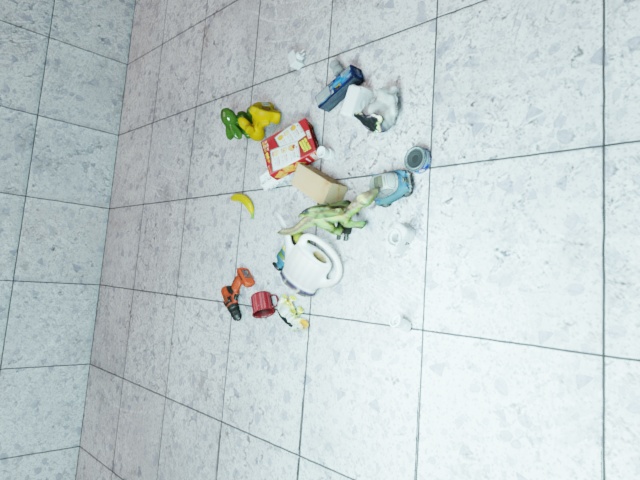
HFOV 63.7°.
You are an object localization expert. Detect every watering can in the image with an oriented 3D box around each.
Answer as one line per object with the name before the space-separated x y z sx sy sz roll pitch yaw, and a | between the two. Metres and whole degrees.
watering can | -0.075 0.063 1.874 0.350 0.105 0.221 38 112 17

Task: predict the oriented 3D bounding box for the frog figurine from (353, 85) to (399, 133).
frog figurine | 0.211 -0.445 1.746 0.137 0.121 0.162 2 48 54

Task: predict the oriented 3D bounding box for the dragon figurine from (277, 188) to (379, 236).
dragon figurine | 0.005 -0.085 1.682 0.408 0.241 0.124 -17 75 16
